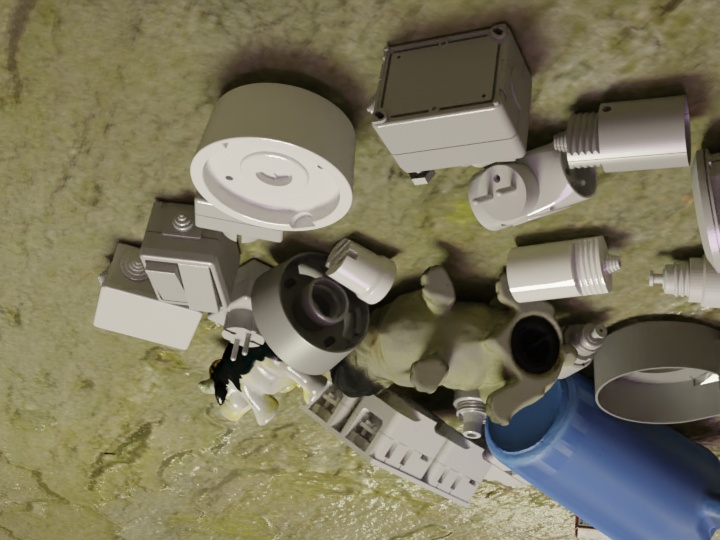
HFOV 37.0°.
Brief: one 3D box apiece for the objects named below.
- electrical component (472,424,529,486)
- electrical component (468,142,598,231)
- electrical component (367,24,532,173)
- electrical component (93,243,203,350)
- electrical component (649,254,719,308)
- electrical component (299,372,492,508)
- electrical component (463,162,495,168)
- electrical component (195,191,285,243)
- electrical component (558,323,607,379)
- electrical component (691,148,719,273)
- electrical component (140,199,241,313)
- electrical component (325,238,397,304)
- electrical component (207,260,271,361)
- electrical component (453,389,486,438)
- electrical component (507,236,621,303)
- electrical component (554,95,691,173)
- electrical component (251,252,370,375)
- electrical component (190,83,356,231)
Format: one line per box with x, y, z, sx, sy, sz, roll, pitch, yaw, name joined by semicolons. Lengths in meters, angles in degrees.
0.155;0.193;1.151;0.059;0.053;0.095;-15;143;37;electrical component
0.105;-0.053;0.712;0.077;0.044;0.079;-20;179;41;electrical component
0.052;-0.099;0.652;0.096;0.061;0.061;-5;148;25;electrical component
-0.185;0.024;0.957;0.100;0.048;0.099;16;151;-11;electrical component
0.256;0.008;0.802;0.078;0.040;0.040;2;150;13;electrical component
0.042;0.161;1.059;0.105;0.060;0.186;31;177;41;electrical component
0.074;-0.083;0.702;0.035;0.035;0.061;31;146;-34;electrical component
-0.086;-0.046;0.805;0.066;0.047;0.076;11;151;-2;electrical component
0.185;0.066;0.928;0.040;0.040;0.078;20;150;-17;electrical component
0.242;-0.041;0.681;0.051;0.080;0.080;-10;146;22;electrical component
-0.137;-0.011;0.868;0.062;0.061;0.096;6;151;6;electrical component
0.000;0.000;0.870;0.046;0.040;0.040;31;145;-24;electrical component
-0.098;0.042;0.934;0.047;0.076;0.066;27;147;-28;electrical component
0.112;0.132;1.047;0.048;0.062;0.048;7;151;4;electrical component
0.157;-0.001;0.814;0.081;0.043;0.043;-8;147;28;electrical component
0.161;-0.083;0.666;0.081;0.043;0.043;-3;149;22;electrical component
-0.042;0.036;0.890;0.099;0.099;0.064;26;141;-26;electrical component
-0.054;-0.080;0.720;0.108;0.060;0.108;7;151;4;electrical component
